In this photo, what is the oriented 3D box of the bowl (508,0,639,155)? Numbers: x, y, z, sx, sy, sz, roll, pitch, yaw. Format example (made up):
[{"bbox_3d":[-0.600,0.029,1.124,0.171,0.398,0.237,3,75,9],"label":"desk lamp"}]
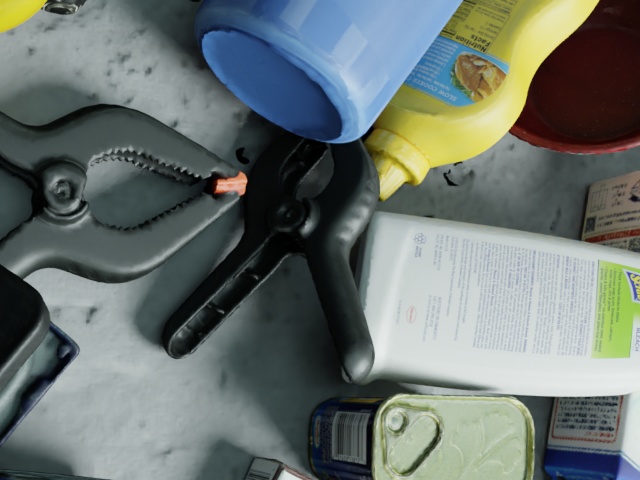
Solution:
[{"bbox_3d":[0.175,-0.115,0.680,0.162,0.055,0.162,-7,65,15],"label":"bowl"}]

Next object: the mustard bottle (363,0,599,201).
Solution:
[{"bbox_3d":[0.083,-0.104,0.638,0.191,0.096,0.058,-55,149,-11],"label":"mustard bottle"}]

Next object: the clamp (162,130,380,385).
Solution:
[{"bbox_3d":[-0.004,0.001,0.582,0.120,0.039,0.171,16,70,22],"label":"clamp"}]

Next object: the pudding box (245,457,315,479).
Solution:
[{"bbox_3d":[-0.015,0.189,0.585,0.090,0.039,0.113,31,73,-20],"label":"pudding box"}]

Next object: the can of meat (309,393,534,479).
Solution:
[{"bbox_3d":[0.054,0.115,0.602,0.101,0.084,0.057,5,82,-26],"label":"can of meat"}]

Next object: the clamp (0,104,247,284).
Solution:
[{"bbox_3d":[-0.142,-0.032,0.549,0.209,0.036,0.164,-12,91,-24],"label":"clamp"}]

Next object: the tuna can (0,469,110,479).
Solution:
[{"bbox_3d":[-0.121,0.131,0.512,0.086,0.086,0.034,12,76,-25],"label":"tuna can"}]

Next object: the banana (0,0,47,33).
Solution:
[{"bbox_3d":[-0.214,-0.131,0.508,0.197,0.037,0.070,6,121,-6],"label":"banana"}]

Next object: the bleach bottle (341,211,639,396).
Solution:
[{"bbox_3d":[0.143,0.051,0.612,0.251,0.068,0.102,10,77,-1],"label":"bleach bottle"}]

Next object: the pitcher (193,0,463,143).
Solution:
[{"bbox_3d":[0.029,-0.180,0.589,0.145,0.149,0.242,37,74,-13],"label":"pitcher"}]

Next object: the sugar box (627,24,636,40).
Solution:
[{"bbox_3d":[0.279,-0.123,0.765,0.176,0.048,0.093,2,83,-27],"label":"sugar box"}]

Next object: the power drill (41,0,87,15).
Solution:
[{"bbox_3d":[-0.201,-0.209,0.533,0.187,0.057,0.184,0,81,-29],"label":"power drill"}]
